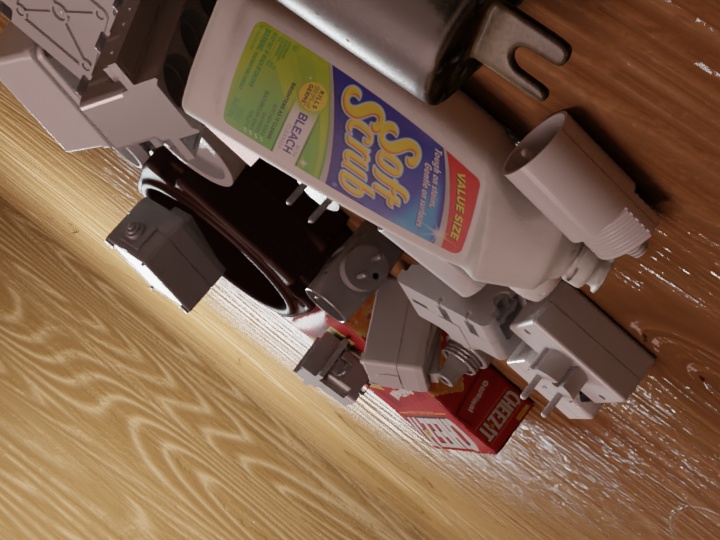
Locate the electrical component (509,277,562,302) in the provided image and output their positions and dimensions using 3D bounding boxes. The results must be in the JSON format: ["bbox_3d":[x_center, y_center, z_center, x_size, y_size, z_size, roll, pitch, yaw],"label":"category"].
[{"bbox_3d":[0.108,-0.002,0.672,0.040,0.040,0.078,33,165,26],"label":"electrical component"}]

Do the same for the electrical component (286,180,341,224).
[{"bbox_3d":[-0.016,-0.066,0.711,0.077,0.079,0.043,39,164,2],"label":"electrical component"}]

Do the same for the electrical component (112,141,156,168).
[{"bbox_3d":[-0.213,-0.137,1.046,0.058,0.057,0.078,34,165,22],"label":"electrical component"}]

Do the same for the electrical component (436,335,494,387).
[{"bbox_3d":[0.089,0.068,0.893,0.048,0.062,0.048,37,166,11],"label":"electrical component"}]

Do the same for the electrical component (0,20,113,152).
[{"bbox_3d":[-0.228,-0.169,0.862,0.056,0.108,0.108,-5,142,27],"label":"electrical component"}]

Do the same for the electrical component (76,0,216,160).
[{"bbox_3d":[-0.123,-0.134,0.659,0.063,0.121,0.078,-13,137,26],"label":"electrical component"}]

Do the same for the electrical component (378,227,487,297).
[{"bbox_3d":[0.063,-0.024,0.713,0.077,0.043,0.079,38,156,-15],"label":"electrical component"}]

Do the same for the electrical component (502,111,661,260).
[{"bbox_3d":[0.115,-0.036,0.541,0.081,0.043,0.043,43,166,-13],"label":"electrical component"}]

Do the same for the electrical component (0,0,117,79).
[{"bbox_3d":[-0.193,-0.194,0.756,0.109,0.056,0.108,40,147,-1],"label":"electrical component"}]

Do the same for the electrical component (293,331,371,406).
[{"bbox_3d":[-0.022,0.094,1.005,0.064,0.042,0.081,36,164,-4],"label":"electrical component"}]

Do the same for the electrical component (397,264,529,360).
[{"bbox_3d":[0.081,0.021,0.792,0.089,0.050,0.055,28,161,39],"label":"electrical component"}]

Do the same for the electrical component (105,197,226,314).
[{"bbox_3d":[-0.169,-0.020,0.937,0.062,0.061,0.096,29,162,39],"label":"electrical component"}]

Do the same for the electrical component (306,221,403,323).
[{"bbox_3d":[0.000,0.000,0.880,0.043,0.077,0.079,42,166,-8],"label":"electrical component"}]

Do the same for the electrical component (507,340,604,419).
[{"bbox_3d":[0.144,0.071,0.790,0.066,0.047,0.077,41,166,-5],"label":"electrical component"}]

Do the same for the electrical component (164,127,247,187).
[{"bbox_3d":[-0.122,-0.124,0.845,0.108,0.060,0.108,37,166,11],"label":"electrical component"}]

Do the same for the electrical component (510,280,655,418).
[{"bbox_3d":[0.138,0.063,0.723,0.083,0.075,0.047,41,166,-4],"label":"electrical component"}]

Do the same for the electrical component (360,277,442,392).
[{"bbox_3d":[0.042,0.050,0.923,0.061,0.096,0.061,7,157,12],"label":"electrical component"}]
